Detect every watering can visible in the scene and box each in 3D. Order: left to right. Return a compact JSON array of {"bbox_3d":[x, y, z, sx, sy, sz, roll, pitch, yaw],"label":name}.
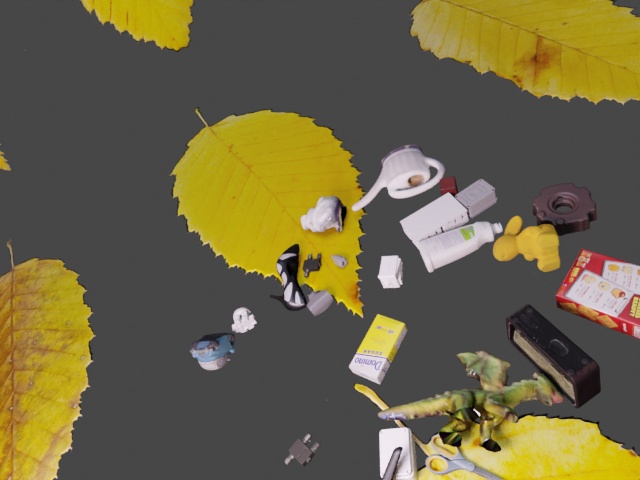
[{"bbox_3d":[0.266,-0.224,1.834,0.346,0.102,0.230,-18,43,12],"label":"watering can"}]

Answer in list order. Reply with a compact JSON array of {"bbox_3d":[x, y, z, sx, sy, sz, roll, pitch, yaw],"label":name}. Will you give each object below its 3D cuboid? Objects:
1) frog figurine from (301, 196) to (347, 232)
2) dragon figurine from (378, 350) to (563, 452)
[{"bbox_3d":[0.006,-0.092,1.837,0.159,0.121,0.140,2,69,14],"label":"frog figurine"},{"bbox_3d":[0.364,0.365,1.247,0.410,0.120,0.248,2,30,24],"label":"dragon figurine"}]
